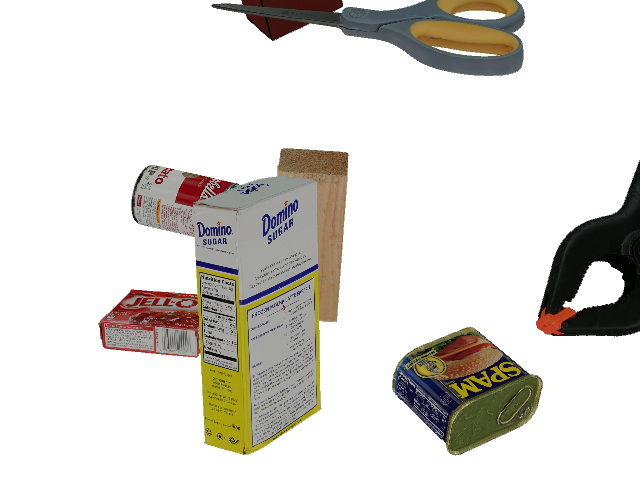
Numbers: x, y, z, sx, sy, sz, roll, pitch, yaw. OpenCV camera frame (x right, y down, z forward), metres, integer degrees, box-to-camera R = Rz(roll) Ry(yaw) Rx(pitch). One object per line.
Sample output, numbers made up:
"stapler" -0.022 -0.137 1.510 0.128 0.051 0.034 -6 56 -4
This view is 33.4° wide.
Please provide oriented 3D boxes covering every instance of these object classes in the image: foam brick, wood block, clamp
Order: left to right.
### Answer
"foam brick" -0.028 -0.224 0.951 0.078 0.051 0.053 -29 45 -14
"wood block" -0.015 -0.008 1.399 0.090 0.206 0.091 4 24 0
"clamp" 0.221 0.014 0.706 0.120 0.171 0.039 43 -11 14

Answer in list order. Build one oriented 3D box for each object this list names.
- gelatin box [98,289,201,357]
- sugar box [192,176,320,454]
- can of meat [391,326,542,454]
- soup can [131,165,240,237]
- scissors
"gelatin box" -0.138 0.070 0.933 0.089 0.030 0.073 4 20 12
"sugar box" -0.042 0.050 0.740 0.048 0.176 0.093 8 18 33
"can of meat" 0.125 0.127 0.924 0.101 0.057 0.084 -17 38 -29
"soup can" -0.141 -0.038 1.140 0.102 0.068 0.068 13 4 16
"scissors" 0.039 -0.144 0.672 0.202 0.016 0.096 21 44 26
